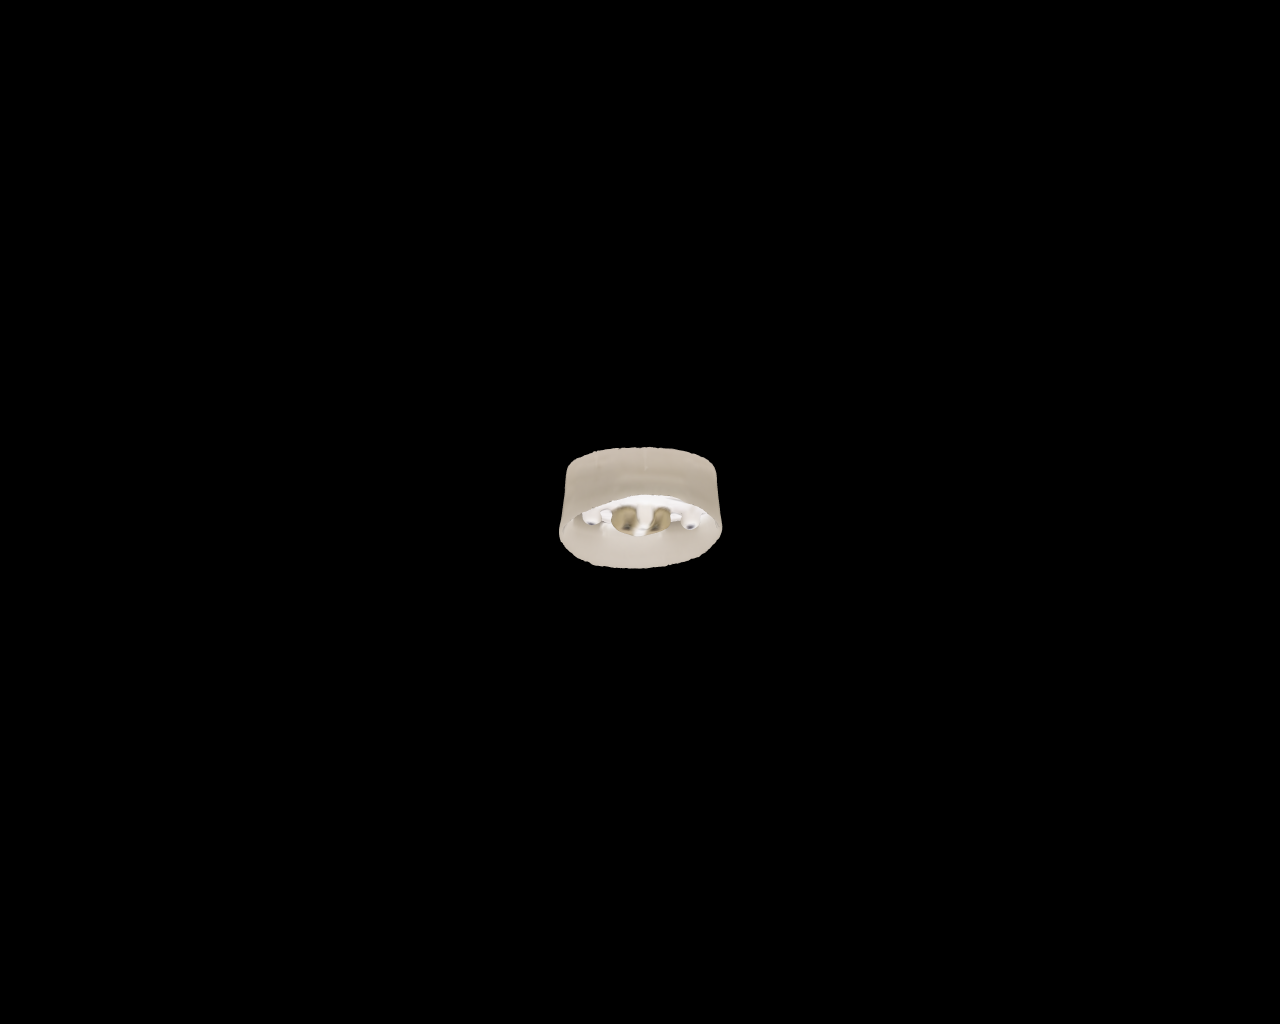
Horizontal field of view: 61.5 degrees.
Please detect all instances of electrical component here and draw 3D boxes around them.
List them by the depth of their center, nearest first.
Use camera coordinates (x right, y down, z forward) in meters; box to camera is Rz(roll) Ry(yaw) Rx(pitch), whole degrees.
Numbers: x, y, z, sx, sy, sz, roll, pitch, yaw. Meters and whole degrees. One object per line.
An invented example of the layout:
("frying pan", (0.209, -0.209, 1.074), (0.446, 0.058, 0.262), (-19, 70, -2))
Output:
("electrical component", (0.001, -0.003, 0.650), (0.099, 0.064, 0.099), (0, -14, 0))
